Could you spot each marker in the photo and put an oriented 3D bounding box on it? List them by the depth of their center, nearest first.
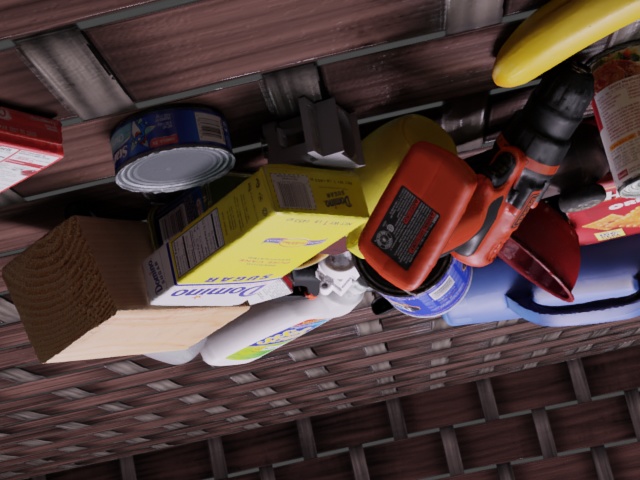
[{"bbox_3d":[-0.193,-0.010,0.918,0.020,0.020,0.121,-13,165,3],"label":"marker"}]

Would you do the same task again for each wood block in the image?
[{"bbox_3d":[-0.162,0.043,0.929,0.090,0.091,0.205,-33,164,21],"label":"wood block"}]

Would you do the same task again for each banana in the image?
[{"bbox_3d":[0.179,-0.144,0.681,0.198,0.037,0.069,-24,160,39],"label":"banana"}]

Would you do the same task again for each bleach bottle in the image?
[{"bbox_3d":[-0.040,0.089,1.326,0.102,0.068,0.251,2,157,-45],"label":"bleach bottle"}]

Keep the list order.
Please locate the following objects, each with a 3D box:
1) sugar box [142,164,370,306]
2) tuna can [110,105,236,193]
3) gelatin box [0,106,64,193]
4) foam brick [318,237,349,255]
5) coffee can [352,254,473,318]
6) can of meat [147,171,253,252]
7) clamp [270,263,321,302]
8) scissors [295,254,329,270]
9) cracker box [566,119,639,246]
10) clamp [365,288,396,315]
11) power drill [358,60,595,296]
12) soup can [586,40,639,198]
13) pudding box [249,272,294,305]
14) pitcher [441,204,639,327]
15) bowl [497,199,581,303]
[{"bbox_3d":[-0.054,0.002,0.824,0.093,0.048,0.177,3,151,-40],"label":"sugar box"},{"bbox_3d":[-0.105,-0.064,0.758,0.086,0.034,0.086,-11,165,-3],"label":"tuna can"},{"bbox_3d":[-0.223,-0.058,0.695,0.089,0.030,0.073,-22,161,32],"label":"gelatin box"},{"bbox_3d":[0.005,-0.019,0.976,0.053,0.051,0.078,-22,162,36],"label":"foam brick"},{"bbox_3d":[0.097,0.020,1.093,0.103,0.103,0.140,-15,165,12],"label":"coffee can"},{"bbox_3d":[-0.081,-0.018,0.905,0.101,0.057,0.084,1,158,-43],"label":"can of meat"},{"bbox_3d":[-0.041,0.037,1.177,0.120,0.039,0.171,-19,164,32],"label":"clamp"},{"bbox_3d":[-0.007,0.001,1.023,0.096,0.016,0.201,-34,172,6],"label":"scissors"},{"bbox_3d":[0.310,-0.063,1.014,0.164,0.072,0.213,-15,165,12],"label":"cracker box"},{"bbox_3d":[0.149,0.046,1.361,0.210,0.036,0.164,-17,164,11],"label":"clamp"},{"bbox_3d":[0.118,-0.044,0.775,0.187,0.057,0.185,-18,141,-53],"label":"power drill"},{"bbox_3d":[0.244,-0.090,0.803,0.068,0.102,0.068,-11,165,-3],"label":"soup can"},{"bbox_3d":[-0.094,0.033,1.072,0.113,0.039,0.090,-18,143,14],"label":"pudding box"},{"bbox_3d":[0.249,0.031,1.182,0.243,0.145,0.149,-11,172,10],"label":"pitcher"},{"bbox_3d":[0.202,-0.009,1.053,0.055,0.162,0.162,-50,162,-1],"label":"bowl"}]
